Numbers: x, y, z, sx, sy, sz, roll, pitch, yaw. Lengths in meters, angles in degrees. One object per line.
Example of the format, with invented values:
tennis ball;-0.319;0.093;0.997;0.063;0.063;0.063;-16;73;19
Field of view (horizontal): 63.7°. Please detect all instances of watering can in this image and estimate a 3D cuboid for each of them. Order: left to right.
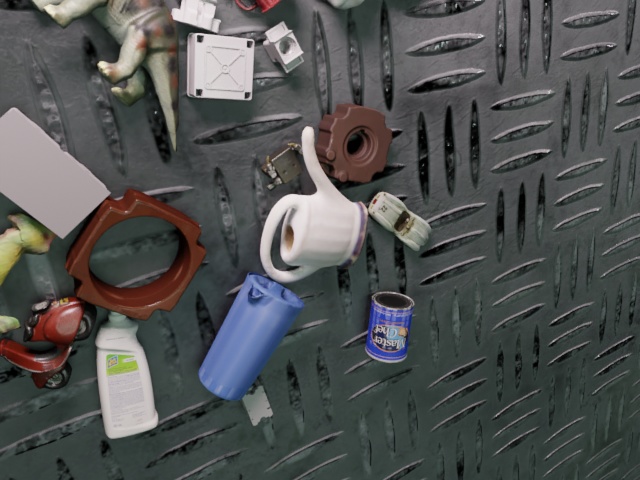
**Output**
watering can;0.003;-0.053;1.057;0.224;0.106;0.341;5;118;-30

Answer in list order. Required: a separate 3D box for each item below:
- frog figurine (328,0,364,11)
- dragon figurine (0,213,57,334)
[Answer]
frog figurine;0.064;-0.487;0.935;0.138;0.161;0.121;-47;124;-7
dragon figurine;-0.611;0.066;0.783;0.413;0.122;0.242;-18;97;-26
